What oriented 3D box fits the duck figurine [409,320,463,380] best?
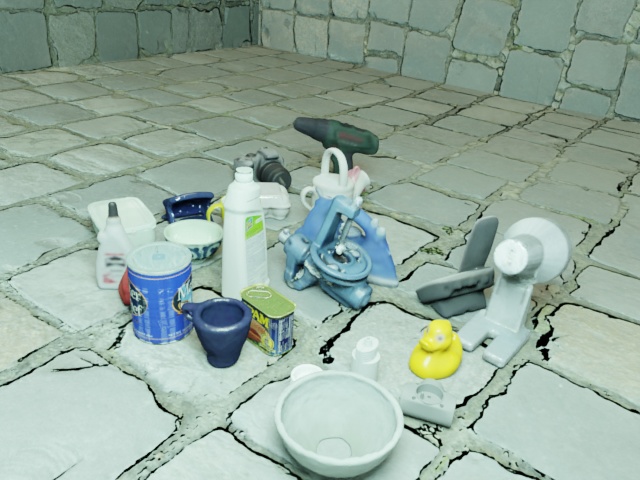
[{"bbox_3d":[0.193,0.168,0.929,0.105,0.086,0.077,-19,35,-38],"label":"duck figurine"}]

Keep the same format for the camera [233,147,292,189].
[{"bbox_3d":[-0.146,-0.187,1.543,0.143,0.101,0.136,-11,31,-28],"label":"camera"}]

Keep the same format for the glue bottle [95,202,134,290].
[{"bbox_3d":[-0.373,0.010,1.046,0.078,0.173,0.037,-2,28,-13],"label":"glue bottle"}]

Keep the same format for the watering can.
[{"bbox_3d":[0.036,-0.124,1.350,0.100,0.194,0.173,24,33,33],"label":"watering can"}]

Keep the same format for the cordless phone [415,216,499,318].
[{"bbox_3d":[0.264,0.042,1.077,0.148,0.185,0.093,-13,32,-31],"label":"cordless phone"}]

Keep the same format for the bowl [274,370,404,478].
[{"bbox_3d":[0.023,0.251,0.751,0.167,0.075,0.167,4,27,-2],"label":"bowl"}]

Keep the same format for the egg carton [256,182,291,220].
[{"bbox_3d":[-0.147,-0.095,1.400,0.150,0.069,0.107,-1,28,-11],"label":"egg carton"}]

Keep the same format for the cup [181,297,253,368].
[{"bbox_3d":[-0.165,0.148,0.898,0.117,0.095,0.092,13,28,16],"label":"cup"}]

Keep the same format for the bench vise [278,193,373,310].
[{"bbox_3d":[0.006,0.009,1.059,0.207,0.220,0.122,12,28,14],"label":"bench vise"}]

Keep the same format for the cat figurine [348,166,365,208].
[{"bbox_3d":[0.071,-0.136,1.461,0.128,0.118,0.067,-16,34,-35],"label":"cat figurine"}]

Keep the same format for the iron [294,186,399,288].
[{"bbox_3d":[0.069,-0.013,1.197,0.257,0.141,0.119,26,34,35],"label":"iron"}]

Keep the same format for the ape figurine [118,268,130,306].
[{"bbox_3d":[-0.324,0.071,1.024,0.076,0.092,0.078,19,31,26],"label":"ape figurine"}]

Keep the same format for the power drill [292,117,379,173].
[{"bbox_3d":[0.037,-0.218,1.517,0.230,0.208,0.075,1,28,-8],"label":"power drill"}]

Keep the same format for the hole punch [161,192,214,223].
[{"bbox_3d":[-0.306,-0.082,1.323,0.109,0.091,0.100,-11,31,-28],"label":"hole punch"}]

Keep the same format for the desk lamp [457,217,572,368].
[{"bbox_3d":[0.338,0.077,0.990,0.117,0.214,0.204,23,33,32],"label":"desk lamp"}]
